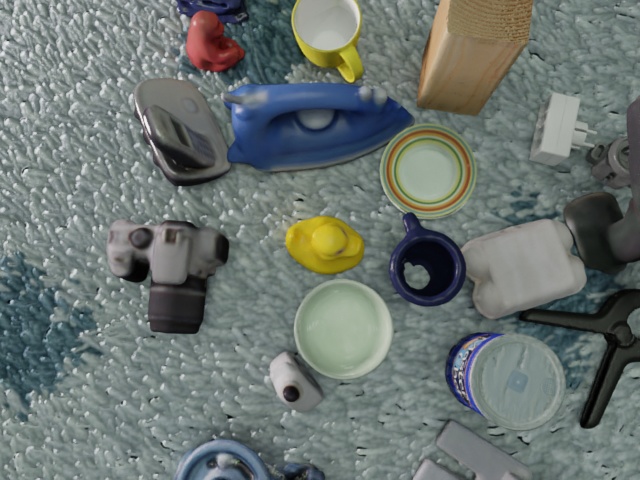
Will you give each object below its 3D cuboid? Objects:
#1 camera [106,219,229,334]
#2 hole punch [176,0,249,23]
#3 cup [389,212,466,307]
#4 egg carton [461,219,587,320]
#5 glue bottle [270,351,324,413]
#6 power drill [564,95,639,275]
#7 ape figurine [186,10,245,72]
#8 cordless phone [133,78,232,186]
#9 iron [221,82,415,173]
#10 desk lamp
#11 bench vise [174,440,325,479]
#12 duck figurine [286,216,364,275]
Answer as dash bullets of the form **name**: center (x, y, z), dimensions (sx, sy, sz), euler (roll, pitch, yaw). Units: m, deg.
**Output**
- **camera**: center (-0.194, 0.047, 0.717), dimensions (0.143, 0.101, 0.137), euler (4, 82, 1)
- **hole punch**: center (-0.149, -0.362, 0.780), dimensions (0.108, 0.091, 0.101), euler (9, 82, 2)
- **cup**: center (0.124, 0.027, 0.721), dimensions (0.091, 0.095, 0.118), euler (-19, 82, -2)
- **egg carton**: center (0.257, 0.034, 0.733), dimensions (0.150, 0.069, 0.107), euler (-18, 82, -2)
- **glue bottle**: center (-0.030, 0.169, 0.662), dimensions (0.037, 0.173, 0.078), euler (-39, 83, -5)
- **power drill**: center (0.372, -0.032, 0.671), dimensions (0.075, 0.208, 0.229), euler (-20, 82, -2)
- **ape figurine**: center (-0.147, -0.272, 0.766), dimensions (0.076, 0.092, 0.078), euler (-18, 82, -2)
- **cordless phone**: center (-0.182, -0.148, 0.702), dimensions (0.094, 0.185, 0.147), euler (-27, 82, -3)
- **iron**: center (0.001, -0.165, 0.726), dimensions (0.258, 0.141, 0.119), euler (-6, 82, 0)
- **desk lamp**: center (0.221, 0.310, 0.621), dimensions (0.203, 0.213, 0.118), euler (31, 83, 5)
- **bench vise**: center (-0.072, 0.281, 0.623), dimensions (0.207, 0.220, 0.121), euler (-5, 82, 0)
- **duck figurine**: center (0.007, 0.003, 0.730), dimensions (0.104, 0.086, 0.077), euler (11, 82, 2)
